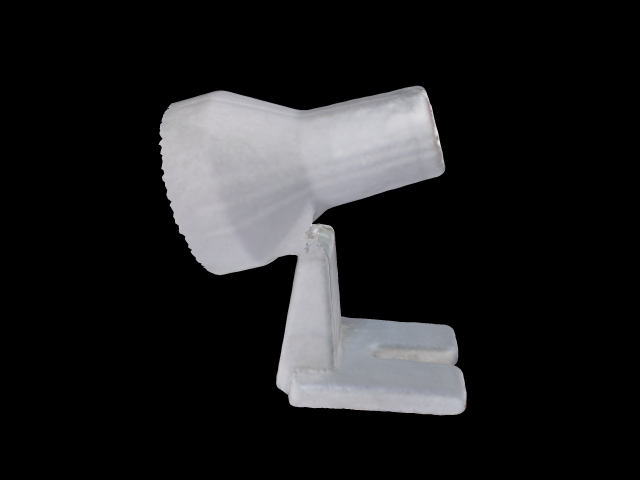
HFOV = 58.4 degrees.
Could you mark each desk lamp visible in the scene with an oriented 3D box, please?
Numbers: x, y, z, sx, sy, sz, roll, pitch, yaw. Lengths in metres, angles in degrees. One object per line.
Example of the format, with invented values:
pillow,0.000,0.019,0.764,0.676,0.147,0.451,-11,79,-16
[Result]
desk lamp,0.004,0.001,0.400,0.203,0.214,0.118,2,24,5
